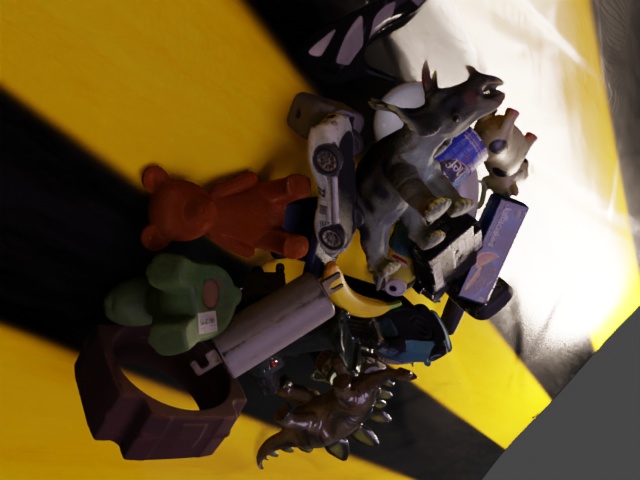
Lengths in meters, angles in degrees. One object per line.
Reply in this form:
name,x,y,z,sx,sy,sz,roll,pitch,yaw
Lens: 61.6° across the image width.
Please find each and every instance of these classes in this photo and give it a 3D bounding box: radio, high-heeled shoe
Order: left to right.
radio,0.078,0.149,1.021,0.229,0.073,0.131,21,106,-43
high-heeled shoe,0.065,-0.315,0.695,0.145,0.086,0.248,17,93,-12

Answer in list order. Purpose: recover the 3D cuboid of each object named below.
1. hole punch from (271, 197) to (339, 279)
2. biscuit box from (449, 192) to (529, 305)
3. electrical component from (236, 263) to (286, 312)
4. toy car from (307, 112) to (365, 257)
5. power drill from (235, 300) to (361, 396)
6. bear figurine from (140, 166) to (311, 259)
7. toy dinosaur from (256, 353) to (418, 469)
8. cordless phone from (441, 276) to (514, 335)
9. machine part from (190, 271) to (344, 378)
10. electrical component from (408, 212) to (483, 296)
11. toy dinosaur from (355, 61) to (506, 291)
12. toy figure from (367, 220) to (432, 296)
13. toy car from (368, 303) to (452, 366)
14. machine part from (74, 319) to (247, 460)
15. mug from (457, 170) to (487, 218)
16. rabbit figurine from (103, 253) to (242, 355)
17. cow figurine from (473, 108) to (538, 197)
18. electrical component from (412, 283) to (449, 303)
hole punch,-0.002,-0.003,0.842,0.116,0.092,0.142,-9,122,-37
biscuit box,0.311,0.015,0.995,0.063,0.059,0.202,18,104,-5
electrical component,-0.091,0.079,0.829,0.078,0.102,0.045,-3,125,-4
toy car,0.021,-0.070,0.724,0.073,0.056,0.201,-47,143,-46
power drill,-0.038,0.185,0.903,0.086,0.207,0.231,-68,148,-46
bear figurine,-0.124,-0.037,0.700,0.196,0.132,0.120,5,89,-43
toy dinosaur,0.002,0.341,1.023,0.471,0.105,0.198,-33,117,31
cordless phone,0.312,0.142,1.139,0.089,0.147,0.184,0,118,-28
machine part,-0.068,0.118,0.756,0.243,0.079,0.079,-31,135,-16
electrical component,0.222,0.017,0.931,0.134,0.058,0.114,-37,141,-14
toy dinosaur,0.106,-0.074,0.785,0.131,0.192,0.404,-17,158,-31
toy figure,0.161,0.023,0.988,0.089,0.082,0.180,1,117,-40
toy car,0.153,0.185,0.983,0.161,0.109,0.103,3,137,-29
machine part,-0.220,0.199,0.741,0.201,0.202,0.087,18,112,-44
mug,0.261,-0.086,0.981,0.109,0.081,0.107,-8,119,-17
rabbit figurine,-0.203,0.071,0.717,0.159,0.170,0.121,-20,104,-62
cow figurine,0.336,-0.151,0.989,0.194,0.086,0.127,28,96,-48
electrical component,0.219,0.089,1.084,0.119,0.075,0.047,28,103,-41
